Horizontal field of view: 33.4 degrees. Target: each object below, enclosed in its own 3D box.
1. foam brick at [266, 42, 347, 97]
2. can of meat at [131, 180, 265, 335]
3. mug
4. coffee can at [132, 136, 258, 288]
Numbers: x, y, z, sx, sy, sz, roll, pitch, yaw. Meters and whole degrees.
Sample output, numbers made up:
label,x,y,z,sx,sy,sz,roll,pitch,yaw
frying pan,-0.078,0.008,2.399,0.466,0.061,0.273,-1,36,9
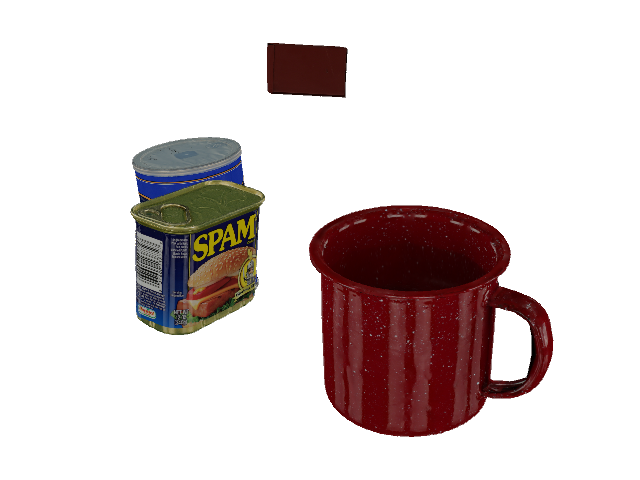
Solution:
label,x,y,z,sx,sy,sz,roll,pitch,yaw
foam brick,-0.015,-0.176,1.099,0.078,0.051,0.053,2,11,-9
can of meat,-0.088,0.011,0.771,0.058,0.084,0.101,18,26,31
mug,0.052,0.041,0.505,0.117,0.081,0.093,11,29,24
coffee can,-0.118,-0.018,1.024,0.103,0.140,0.103,-6,21,2
